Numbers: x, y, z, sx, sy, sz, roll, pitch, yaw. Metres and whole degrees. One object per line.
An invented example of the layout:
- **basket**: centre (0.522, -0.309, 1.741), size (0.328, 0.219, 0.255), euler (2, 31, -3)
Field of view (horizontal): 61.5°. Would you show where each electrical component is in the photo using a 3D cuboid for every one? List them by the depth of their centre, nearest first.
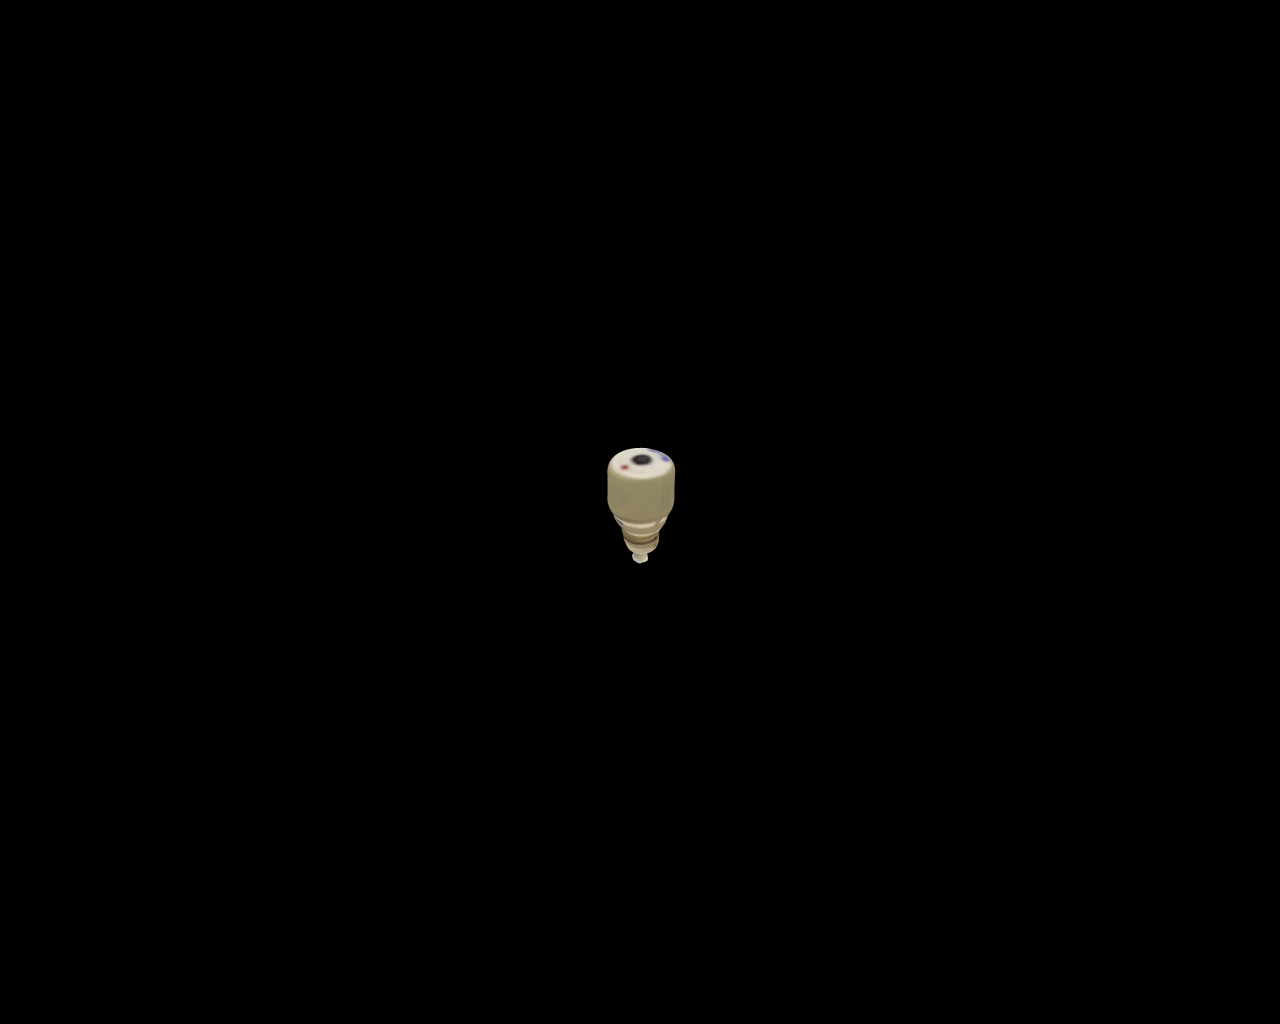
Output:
- **electrical component**: centre (0.001, -0.003, 0.650), size (0.040, 0.078, 0.040), euler (0, 33, 0)
